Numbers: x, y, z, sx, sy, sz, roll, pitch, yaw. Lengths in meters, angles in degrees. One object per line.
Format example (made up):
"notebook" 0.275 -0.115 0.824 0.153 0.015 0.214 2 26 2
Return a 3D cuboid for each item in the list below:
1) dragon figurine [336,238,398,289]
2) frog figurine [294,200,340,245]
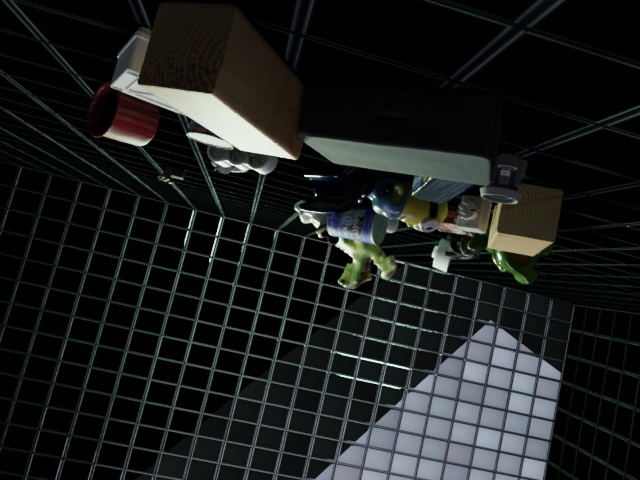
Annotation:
"dragon figurine" 0.099 0.039 1.723 0.410 0.244 0.121 6 175 44
"frog figurine" 0.005 -0.079 1.563 0.137 0.121 0.162 8 -144 -46
